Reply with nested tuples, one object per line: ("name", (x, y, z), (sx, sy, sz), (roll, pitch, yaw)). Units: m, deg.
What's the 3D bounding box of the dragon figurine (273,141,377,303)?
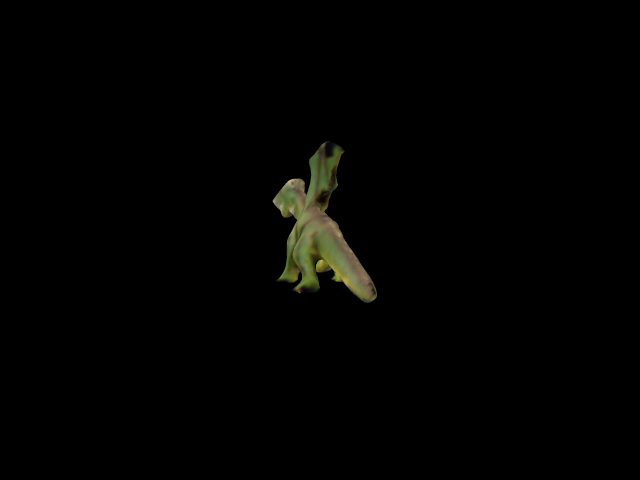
("dragon figurine", (0.003, -0.043, 0.850), (0.122, 0.242, 0.410), (0, 2, -23))
